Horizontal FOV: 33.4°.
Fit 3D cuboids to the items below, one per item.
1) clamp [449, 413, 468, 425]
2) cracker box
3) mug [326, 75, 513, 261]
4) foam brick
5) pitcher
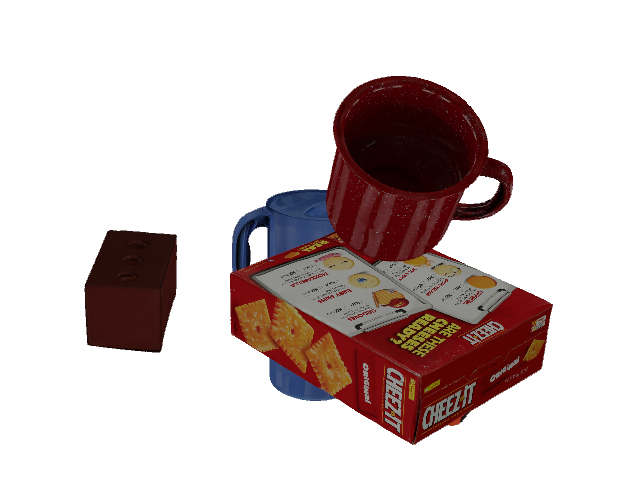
[{"bbox_3d":[0.132,0.120,1.079,0.120,0.039,0.171,-7,35,-9],"label":"clamp"},{"bbox_3d":[0.054,0.067,0.880,0.163,0.072,0.214,-22,35,-38],"label":"cracker box"},{"bbox_3d":[0.060,-0.038,0.660,0.117,0.093,0.081,8,-34,-4],"label":"mug"},{"bbox_3d":[-0.132,0.035,0.752,0.053,0.051,0.078,4,30,-1],"label":"foam brick"},{"bbox_3d":[-0.015,0.066,1.291,0.149,0.243,0.144,12,19,26],"label":"pitcher"}]
